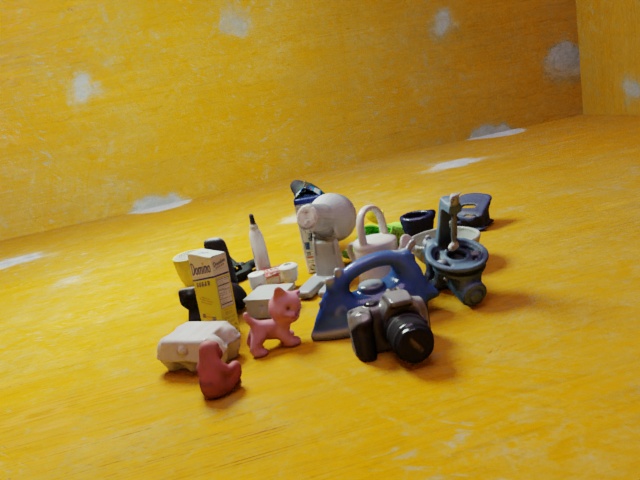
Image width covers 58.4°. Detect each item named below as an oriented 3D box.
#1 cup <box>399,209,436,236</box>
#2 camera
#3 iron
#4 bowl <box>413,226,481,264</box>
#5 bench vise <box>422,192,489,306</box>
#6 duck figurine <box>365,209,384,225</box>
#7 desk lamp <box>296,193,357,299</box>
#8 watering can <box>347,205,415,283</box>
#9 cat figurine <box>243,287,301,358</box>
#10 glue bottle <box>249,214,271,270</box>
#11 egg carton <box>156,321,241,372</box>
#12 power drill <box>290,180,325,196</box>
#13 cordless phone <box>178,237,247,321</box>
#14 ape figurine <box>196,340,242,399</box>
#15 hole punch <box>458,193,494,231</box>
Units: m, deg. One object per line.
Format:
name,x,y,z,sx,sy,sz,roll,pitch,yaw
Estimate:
cup,0.270,-0.028,1.521,0.118,0.095,0.091,-22,18,-37
camera,0.125,0.146,0.959,0.143,0.101,0.136,-12,15,-5
iron,0.092,0.093,1.102,0.259,0.141,0.118,-16,15,-17
bowl,0.295,0.025,1.343,0.167,0.075,0.167,-10,15,3
bench vise,0.247,0.008,1.153,0.122,0.220,0.206,-19,17,-28
duck figurine,0.159,-0.059,1.737,0.105,0.086,0.077,-21,18,-33
desk lamp,0.012,0.005,1.349,0.117,0.214,0.204,-4,16,24
watering can,0.130,0.017,1.257,0.172,0.194,0.101,-5,16,23
cat figurine,-0.085,0.144,1.084,0.128,0.118,0.067,-16,16,-19
glue bottle,-0.166,0.013,1.531,0.037,0.173,0.078,-15,15,-15
egg carton,-0.227,0.200,1.073,0.150,0.069,0.107,-5,16,23
power drill,-0.019,-0.064,1.643,0.076,0.208,0.229,-17,16,-21
cordless phone,-0.253,0.085,1.295,0.147,0.185,0.094,-9,15,9
ape figurine,-0.176,0.210,0.954,0.077,0.092,0.076,-3,17,29
hole punch,0.425,-0.079,1.606,0.108,0.091,0.101,2,19,40
